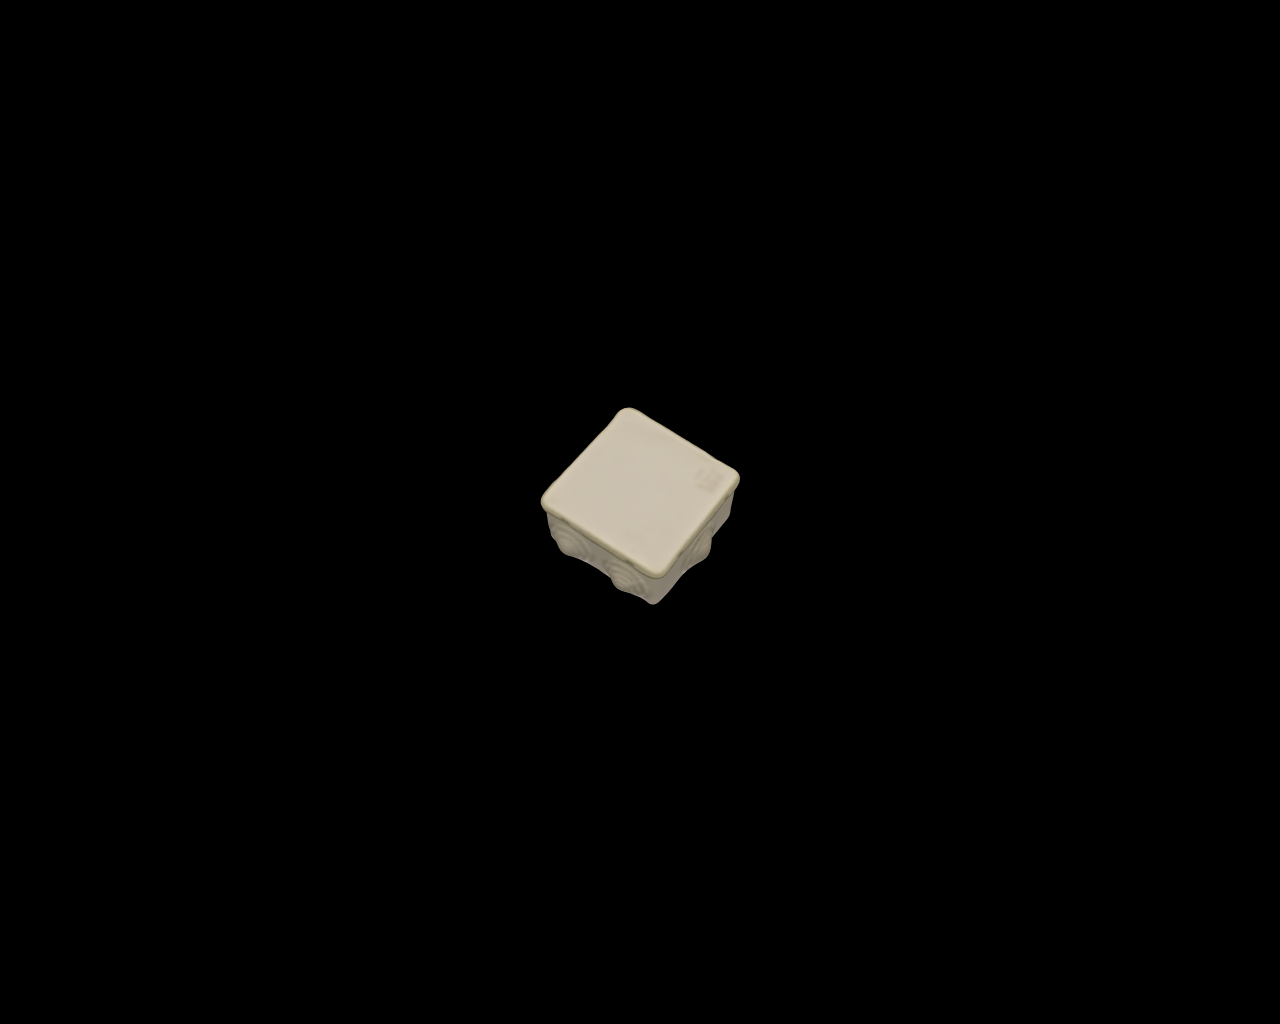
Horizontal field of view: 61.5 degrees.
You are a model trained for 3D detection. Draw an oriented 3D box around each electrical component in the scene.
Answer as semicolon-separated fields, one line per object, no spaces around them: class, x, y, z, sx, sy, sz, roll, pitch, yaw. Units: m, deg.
electrical component;0.001;-0.003;0.650;0.100;0.100;0.048;32;-26;18
